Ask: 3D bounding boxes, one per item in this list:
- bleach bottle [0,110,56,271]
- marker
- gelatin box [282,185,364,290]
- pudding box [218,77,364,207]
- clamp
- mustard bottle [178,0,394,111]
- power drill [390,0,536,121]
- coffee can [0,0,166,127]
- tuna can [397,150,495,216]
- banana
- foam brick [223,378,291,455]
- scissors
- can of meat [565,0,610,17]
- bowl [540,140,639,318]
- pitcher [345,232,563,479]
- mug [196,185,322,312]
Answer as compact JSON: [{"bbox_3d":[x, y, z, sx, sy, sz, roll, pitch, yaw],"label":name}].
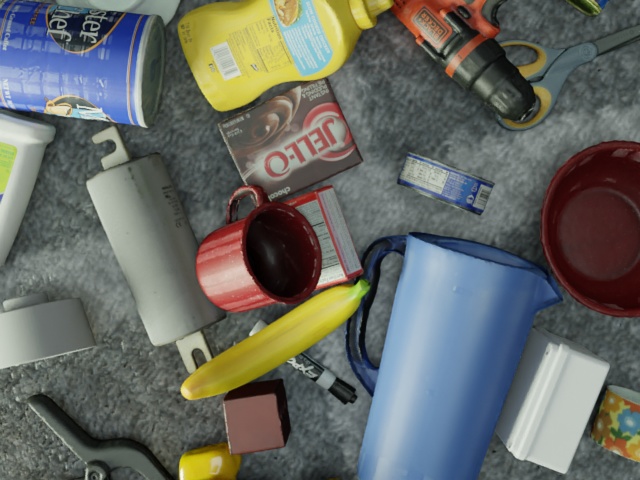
[{"bbox_3d":[-0.332,-0.001,1.010,0.102,0.068,0.251,16,96,0],"label":"bleach bottle"},{"bbox_3d":[-0.015,0.119,1.029,0.121,0.020,0.020,36,94,-1],"label":"marker"},{"bbox_3d":[-0.007,0.001,0.999,0.073,0.030,0.089,-19,93,41],"label":"gelatin box"},{"bbox_3d":[-0.027,-0.091,1.006,0.113,0.039,0.090,-25,93,3],"label":"pudding box"},{"bbox_3d":[-0.224,0.234,1.032,0.171,0.039,0.120,24,97,0],"label":"clamp"},{"bbox_3d":[-0.026,-0.188,0.962,0.192,0.058,0.096,-16,112,19],"label":"mustard bottle"},{"bbox_3d":[0.166,-0.224,0.945,0.184,0.057,0.188,46,118,9],"label":"power drill"},{"bbox_3d":[-0.220,-0.162,0.975,0.140,0.103,0.103,7,94,1],"label":"coffee can"},{"bbox_3d":[0.115,-0.052,0.982,0.086,0.086,0.034,21,95,0],"label":"tuna can"},{"bbox_3d":[-0.038,0.090,0.986,0.198,0.069,0.037,-33,69,3],"label":"banana"},{"bbox_3d":[-0.058,0.165,1.004,0.051,0.078,0.053,-8,93,3],"label":"foam brick"},{"bbox_3d":[0.245,-0.156,1.007,0.202,0.016,0.096,-5,95,2],"label":"scissors"},{"bbox_3d":[0.242,-0.268,0.980,0.102,0.057,0.084,37,96,0],"label":"can of meat"},{"bbox_3d":[0.271,-0.008,0.986,0.162,0.055,0.162,1,85,-9],"label":"bowl"},{"bbox_3d":[0.105,0.116,0.980,0.144,0.149,0.243,12,97,-24],"label":"pitcher"},{"bbox_3d":[-0.061,0.008,0.969,0.082,0.093,0.117,-19,80,46],"label":"mug"}]
